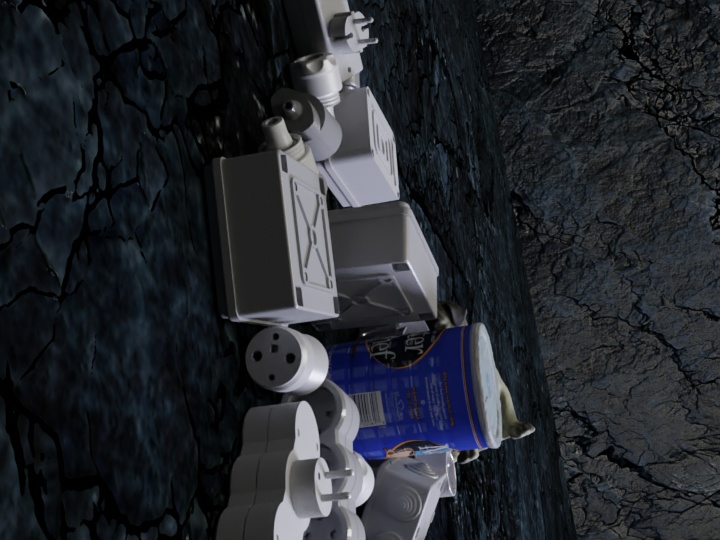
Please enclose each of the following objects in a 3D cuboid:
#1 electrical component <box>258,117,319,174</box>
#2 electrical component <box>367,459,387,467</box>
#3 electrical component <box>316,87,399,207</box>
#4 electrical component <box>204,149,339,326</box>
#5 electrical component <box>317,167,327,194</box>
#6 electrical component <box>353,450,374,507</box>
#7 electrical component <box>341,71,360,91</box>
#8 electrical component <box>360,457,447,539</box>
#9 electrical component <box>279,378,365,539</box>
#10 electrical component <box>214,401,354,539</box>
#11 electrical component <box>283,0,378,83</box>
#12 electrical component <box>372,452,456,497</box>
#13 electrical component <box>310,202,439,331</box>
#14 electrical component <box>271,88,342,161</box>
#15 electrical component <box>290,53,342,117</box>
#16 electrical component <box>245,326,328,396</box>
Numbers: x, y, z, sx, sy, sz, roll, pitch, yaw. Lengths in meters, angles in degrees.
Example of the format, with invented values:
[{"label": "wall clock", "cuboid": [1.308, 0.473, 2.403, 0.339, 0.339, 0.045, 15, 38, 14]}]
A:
[{"label": "electrical component", "cuboid": [-0.058, -0.085, 0.818, 0.043, 0.043, 0.062, -78, 155, -56]}, {"label": "electrical component", "cuboid": [0.019, 0.155, 0.988, 0.078, 0.040, 0.040, -6, 87, -77]}, {"label": "electrical component", "cuboid": [-0.005, -0.114, 1.025, 0.113, 0.057, 0.078, 51, 33, -65]}, {"label": "electrical component", "cuboid": [-0.058, -0.018, 0.743, 0.109, 0.056, 0.108, 21, 61, -75]}, {"label": "electrical component", "cuboid": [-0.044, -0.069, 0.886, 0.061, 0.035, 0.035, -82, 159, -57]}, {"label": "electrical component", "cuboid": [-0.009, 0.169, 0.857, 0.062, 0.043, 0.043, 60, 25, -61]}, {"label": "electrical component", "cuboid": [-0.017, -0.180, 1.068, 0.035, 0.035, 0.061, 37, 50, -71]}, {"label": "electrical component", "cuboid": [0.035, 0.210, 0.927, 0.100, 0.048, 0.099, 8, 101, -76]}, {"label": "electrical component", "cuboid": [-0.023, 0.154, 0.788, 0.073, 0.052, 0.138, 53, 31, -63]}, {"label": "electrical component", "cuboid": [-0.040, 0.139, 0.681, 0.138, 0.074, 0.052, -81, 158, -52]}, {"label": "electrical component", "cuboid": [-0.018, -0.214, 0.973, 0.047, 0.076, 0.083, -41, 125, -46]}, {"label": "electrical component", "cuboid": [0.050, 0.184, 1.021, 0.079, 0.077, 0.043, -78, 155, -57]}, {"label": "electrical component", "cuboid": [0.000, 0.000, 0.864, 0.108, 0.109, 0.056, 59, 28, -58]}, {"label": "electrical component", "cuboid": [-0.047, -0.122, 0.887, 0.081, 0.043, 0.043, 37, 46, -71]}, {"label": "electrical component", "cuboid": [-0.036, -0.158, 0.953, 0.043, 0.043, 0.062, -70, 150, -64]}, {"label": "electrical component", "cuboid": [-0.051, 0.063, 0.747, 0.055, 0.045, 0.045, 34, 49, -71]}]
